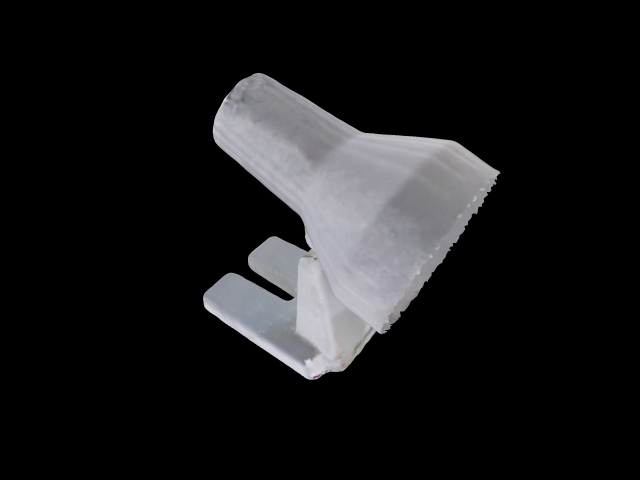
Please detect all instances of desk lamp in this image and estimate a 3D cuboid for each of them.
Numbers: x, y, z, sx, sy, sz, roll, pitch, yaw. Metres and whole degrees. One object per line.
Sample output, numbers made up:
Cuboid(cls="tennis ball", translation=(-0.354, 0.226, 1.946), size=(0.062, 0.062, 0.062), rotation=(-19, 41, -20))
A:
Cuboid(cls="desk lamp", translation=(0.004, 0.001, 0.400), size=(0.202, 0.214, 0.118), rotation=(26, 50, 25))
